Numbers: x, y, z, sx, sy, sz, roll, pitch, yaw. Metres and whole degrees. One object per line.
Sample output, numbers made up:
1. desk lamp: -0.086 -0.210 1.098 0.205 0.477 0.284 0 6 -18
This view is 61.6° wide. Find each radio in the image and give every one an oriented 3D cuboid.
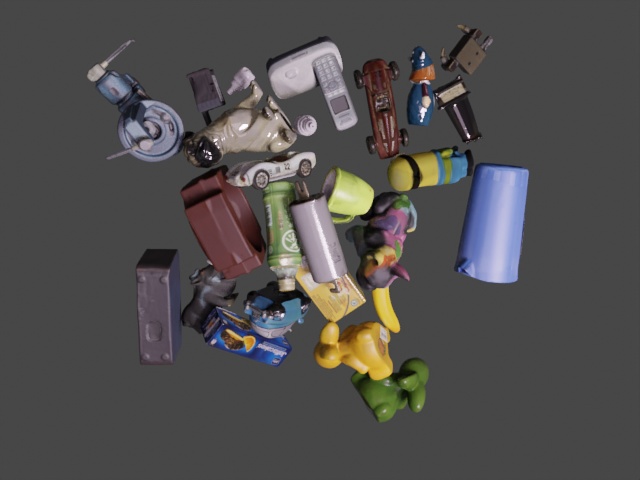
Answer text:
1. radio: -0.338 0.142 1.135 0.073 0.131 0.229 0 105 -5

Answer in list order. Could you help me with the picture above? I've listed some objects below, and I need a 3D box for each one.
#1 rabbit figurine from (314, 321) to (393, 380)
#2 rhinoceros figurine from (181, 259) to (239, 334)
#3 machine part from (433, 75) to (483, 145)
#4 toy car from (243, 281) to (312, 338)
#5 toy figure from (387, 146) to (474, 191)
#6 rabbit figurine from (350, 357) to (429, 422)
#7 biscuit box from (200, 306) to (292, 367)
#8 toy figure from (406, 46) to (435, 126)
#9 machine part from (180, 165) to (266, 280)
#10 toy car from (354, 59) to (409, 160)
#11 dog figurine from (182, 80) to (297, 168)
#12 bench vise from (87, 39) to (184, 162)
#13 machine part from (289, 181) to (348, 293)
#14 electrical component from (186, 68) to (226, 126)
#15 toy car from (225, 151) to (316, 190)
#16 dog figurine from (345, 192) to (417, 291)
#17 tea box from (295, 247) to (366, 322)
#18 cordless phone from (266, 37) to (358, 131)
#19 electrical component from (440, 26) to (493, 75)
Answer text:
1. rabbit figurine: 0.057 0.246 1.187 0.173 0.162 0.122 -15 64 29
2. rhinoceros figurine: -0.237 0.112 1.170 0.112 0.073 0.190 28 103 0
3. machine part: 0.292 -0.264 1.118 0.084 0.039 0.138 -33 103 -3
4. toy car: -0.095 0.156 1.137 0.109 0.161 0.102 23 109 23
5. toy figure: 0.229 -0.149 1.117 0.180 0.089 0.082 -5 98 0
6. rabbit figurine: 0.176 0.324 1.223 0.170 0.159 0.121 -32 95 -11
7. biscuit box: -0.155 0.213 1.162 0.202 0.059 0.063 29 105 -39
8. toy figure: 0.203 -0.309 1.086 0.058 0.064 0.154 -11 108 -46
9. machine part: -0.188 -0.037 1.061 0.087 0.201 0.201 -25 106 5
10. toy car: 0.128 -0.266 1.099 0.089 0.053 0.202 -12 104 -4
11. dog figurine: -0.156 -0.195 1.064 0.190 0.121 0.172 -33 140 14
12. bench vise: -0.336 -0.228 0.991 0.129 0.241 0.223 -30 121 1
13. machine part: -0.002 -0.003 1.077 0.079 0.079 0.243 -17 102 1
14. electrical component: -0.217 -0.274 1.060 0.048 0.075 0.119 -18 102 4
15. toy car: -0.094 -0.140 1.056 0.202 0.074 0.056 -21 113 -42
16. dog figurine: 0.137 0.005 1.086 0.108 0.219 0.191 35 101 -15
17. tea box: 0.014 0.086 1.176 0.098 0.068 0.169 -33 105 6
18. cordless phone: -0.013 -0.293 1.067 0.147 0.089 0.184 -23 110 2
19. electrical component: 0.291 -0.381 1.084 0.078 0.045 0.102 21 107 -38
